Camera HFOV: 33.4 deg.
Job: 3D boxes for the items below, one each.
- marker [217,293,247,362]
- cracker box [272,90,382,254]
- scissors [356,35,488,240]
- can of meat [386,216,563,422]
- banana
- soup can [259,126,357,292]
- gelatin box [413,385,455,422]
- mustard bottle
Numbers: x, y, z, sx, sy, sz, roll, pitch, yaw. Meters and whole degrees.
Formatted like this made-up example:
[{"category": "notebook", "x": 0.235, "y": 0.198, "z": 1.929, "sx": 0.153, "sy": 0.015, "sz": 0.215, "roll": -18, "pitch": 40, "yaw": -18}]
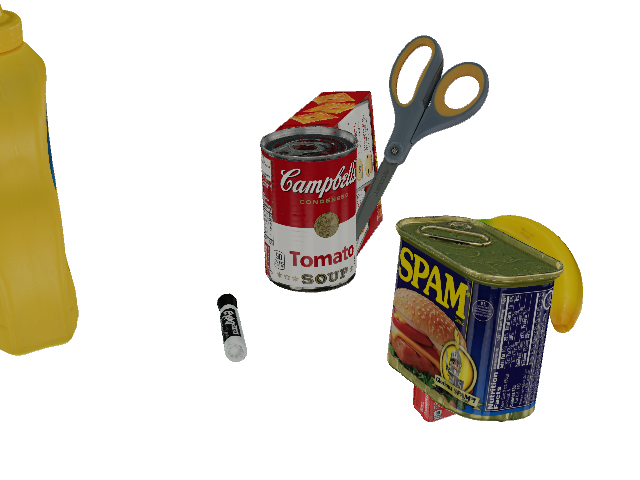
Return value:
[{"category": "marker", "x": -0.080, "y": 0.076, "z": 0.954, "sx": 0.020, "sy": 0.020, "sz": 0.121, "roll": 0, "pitch": 18, "yaw": -9}, {"category": "cracker box", "x": 0.006, "y": -0.062, "z": 1.184, "sx": 0.072, "sy": 0.164, "sz": 0.213, "roll": 1, "pitch": 22, "yaw": 19}, {"category": "scissors", "x": 0.085, "y": -0.080, "z": 0.916, "sx": 0.096, "sy": 0.202, "sz": 0.016, "roll": 9, "pitch": -11, "yaw": 19}, {"category": "can of meat", "x": 0.080, "y": 0.041, "z": 0.583, "sx": 0.057, "sy": 0.084, "sz": 0.102, "roll": -4, "pitch": 20, "yaw": -26}, {"category": "banana", "x": 0.230, "y": 0.025, "z": 1.116, "sx": 0.069, "sy": 0.037, "sz": 0.198, "roll": -30, "pitch": 38, "yaw": -2}, {"category": "soup can", "x": -0.008, "y": -0.023, "z": 0.758, "sx": 0.068, "sy": 0.102, "sz": 0.068, "roll": -1, "pitch": 23, "yaw": 0}, {"category": "gelatin box", "x": 0.118, "y": 0.097, "z": 0.843, "sx": 0.089, "sy": 0.073, "sz": 0.030, "roll": -12, "pitch": 31, "yaw": -24}, {"category": "mustard bottle", "x": -0.168, "y": -0.042, "z": 0.559, "sx": 0.058, "sy": 0.192, "sz": 0.096, "roll": -13, "pitch": 31, "yaw": -22}]
